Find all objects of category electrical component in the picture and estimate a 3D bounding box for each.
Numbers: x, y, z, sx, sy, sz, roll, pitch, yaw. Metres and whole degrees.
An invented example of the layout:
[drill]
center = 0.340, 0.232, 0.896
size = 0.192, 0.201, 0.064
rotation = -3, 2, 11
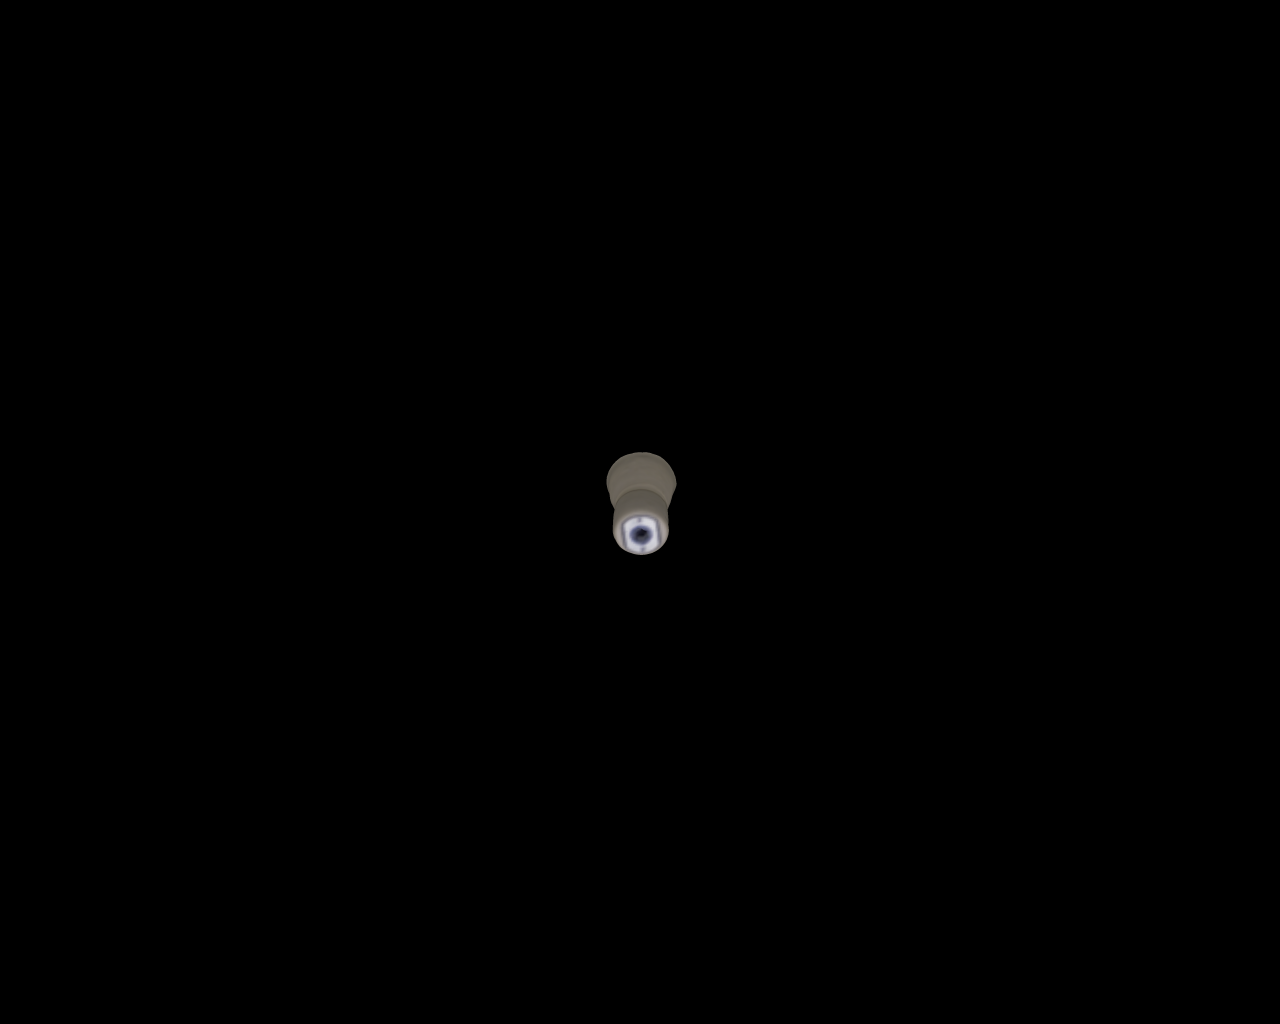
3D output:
[electrical component]
center = 0.001, -0.003, 0.650
size = 0.044, 0.044, 0.065
rotation = 0, 32, 0
